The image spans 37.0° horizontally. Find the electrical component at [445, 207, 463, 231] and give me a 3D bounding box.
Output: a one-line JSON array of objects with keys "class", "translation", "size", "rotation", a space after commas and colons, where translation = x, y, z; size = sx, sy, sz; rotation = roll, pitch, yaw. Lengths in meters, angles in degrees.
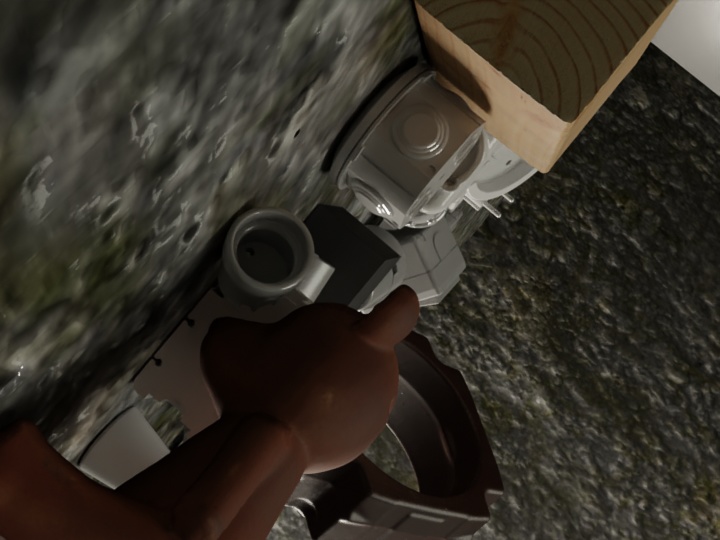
[{"class": "electrical component", "translation": [0.066, -0.049, 1.047], "size": [0.065, 0.047, 0.077], "rotation": [-54, 173, 37]}]

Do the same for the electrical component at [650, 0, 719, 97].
[{"class": "electrical component", "translation": [0.233, -0.186, 0.701], "size": [0.060, 0.186, 0.105], "rotation": [-48, 175, -13]}]

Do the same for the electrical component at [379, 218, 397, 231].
[{"class": "electrical component", "translation": [0.037, -0.029, 0.976], "size": [0.081, 0.042, 0.064], "rotation": [-52, 176, 31]}]

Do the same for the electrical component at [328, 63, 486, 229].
[{"class": "electrical component", "translation": [0.025, -0.065, 0.571], "size": [0.080, 0.051, 0.080], "rotation": [-49, 175, -6]}]

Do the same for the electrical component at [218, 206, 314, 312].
[{"class": "electrical component", "translation": [-0.045, -0.003, 0.497], "size": [0.040, 0.040, 0.046], "rotation": [-47, 180, -24]}]

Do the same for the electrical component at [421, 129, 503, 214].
[{"class": "electrical component", "translation": [0.060, -0.086, 0.702], "size": [0.095, 0.054, 0.059], "rotation": [-52, 174, 23]}]

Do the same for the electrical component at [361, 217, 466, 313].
[{"class": "electrical component", "translation": [0.032, 0.001, 0.908], "size": [0.096, 0.061, 0.062], "rotation": [-18, -166, 33]}]

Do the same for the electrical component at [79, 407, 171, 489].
[{"class": "electrical component", "translation": [-0.114, 0.112, 0.588], "size": [0.044, 0.065, 0.044], "rotation": [-49, 175, -6]}]

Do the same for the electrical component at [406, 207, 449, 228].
[{"class": "electrical component", "translation": [0.042, -0.060, 0.798], "size": [0.048, 0.048, 0.062], "rotation": [-49, 168, -3]}]

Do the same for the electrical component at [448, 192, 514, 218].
[{"class": "electrical component", "translation": [0.106, -0.080, 0.988], "size": [0.065, 0.077, 0.047], "rotation": [-49, 175, -6]}]

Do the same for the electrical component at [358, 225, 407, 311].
[{"class": "electrical component", "translation": [0.000, 0.000, 0.812], "size": [0.047, 0.055, 0.055], "rotation": [-38, 168, -49]}]

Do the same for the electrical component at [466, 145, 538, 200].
[{"class": "electrical component", "translation": [0.101, -0.110, 0.783], "size": [0.108, 0.060, 0.108], "rotation": [-33, 156, -17]}]

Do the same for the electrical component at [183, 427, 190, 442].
[{"class": "electrical component", "translation": [-0.112, 0.121, 0.803], "size": [0.040, 0.040, 0.078], "rotation": [-51, 175, 11]}]

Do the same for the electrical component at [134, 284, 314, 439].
[{"class": "electrical component", "translation": [-0.067, 0.041, 0.566], "size": [0.089, 0.050, 0.056], "rotation": [-50, 174, 1]}]

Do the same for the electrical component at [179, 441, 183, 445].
[{"class": "electrical component", "translation": [-0.145, 0.197, 0.923], "size": [0.186, 0.060, 0.105], "rotation": [-51, 175, 31]}]

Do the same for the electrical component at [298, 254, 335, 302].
[{"class": "electrical component", "translation": [-0.041, 0.009, 0.615], "size": [0.046, 0.040, 0.040], "rotation": [-55, 174, 2]}]
